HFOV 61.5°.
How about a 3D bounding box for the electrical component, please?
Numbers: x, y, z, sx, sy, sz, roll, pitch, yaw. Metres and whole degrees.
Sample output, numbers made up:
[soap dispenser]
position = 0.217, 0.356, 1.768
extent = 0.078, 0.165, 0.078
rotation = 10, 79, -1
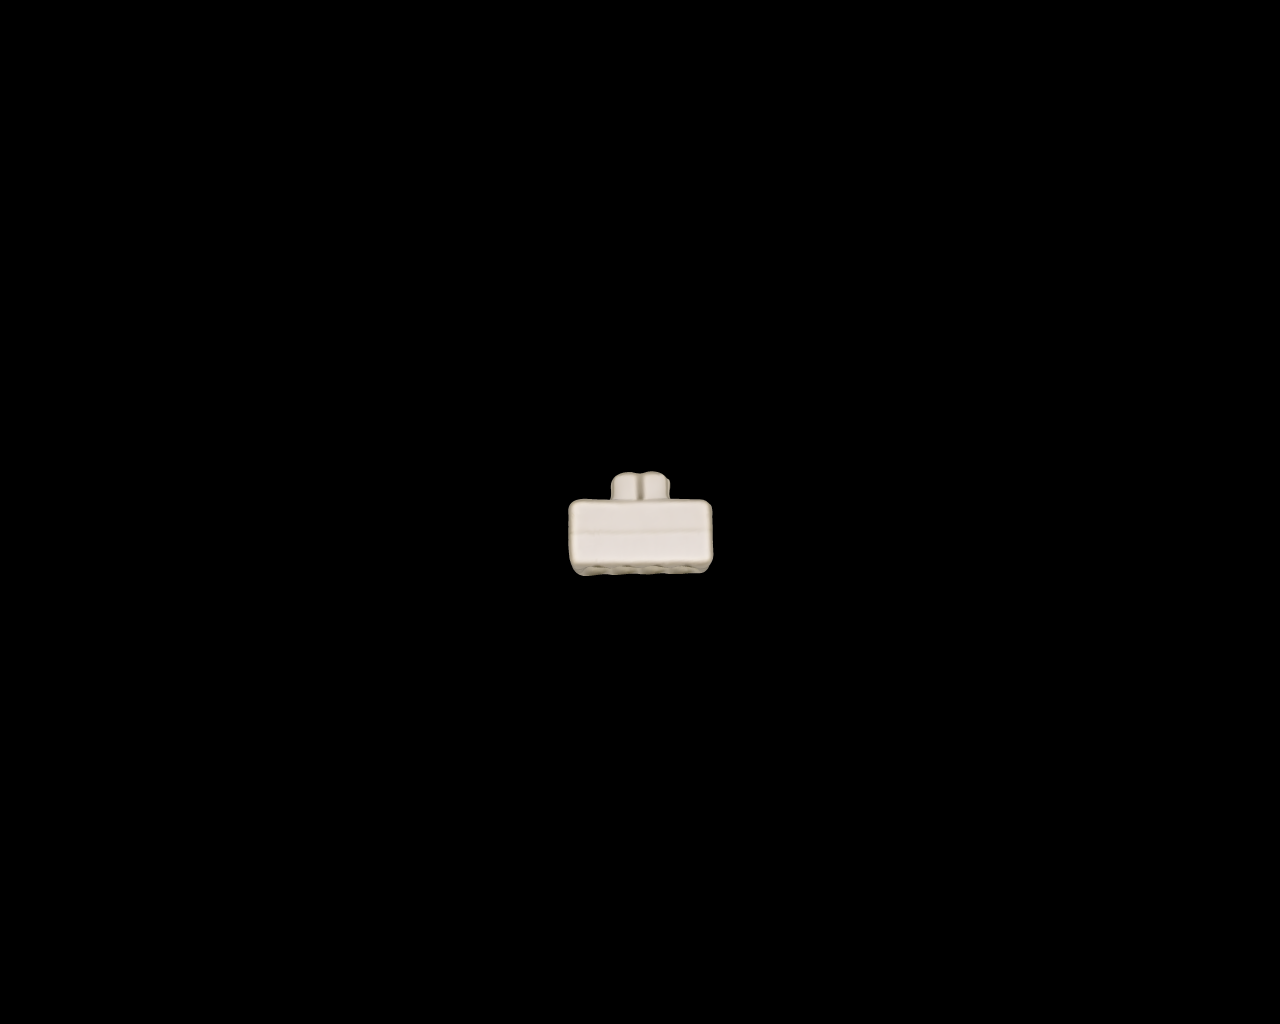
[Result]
[electrical component]
position = 0.001, -0.003, 0.650
extent = 0.083, 0.075, 0.047
rotation = 0, -9, 0
